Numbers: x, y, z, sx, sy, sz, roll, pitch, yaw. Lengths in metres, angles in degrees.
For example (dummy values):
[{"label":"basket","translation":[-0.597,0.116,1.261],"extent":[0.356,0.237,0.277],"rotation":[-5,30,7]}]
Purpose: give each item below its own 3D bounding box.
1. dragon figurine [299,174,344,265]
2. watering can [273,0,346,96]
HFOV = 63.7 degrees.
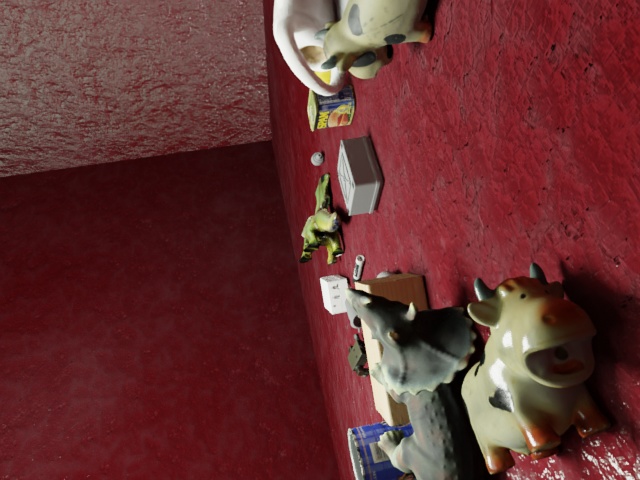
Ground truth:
[{"label":"dragon figurine","translation":[0.004,-0.072,1.427],"extent":[0.402,0.122,0.247],"rotation":[117,152,-62]},{"label":"watering can","translation":[-0.036,-0.384,0.839],"extent":[0.343,0.103,0.228],"rotation":[33,-124,-56]}]
